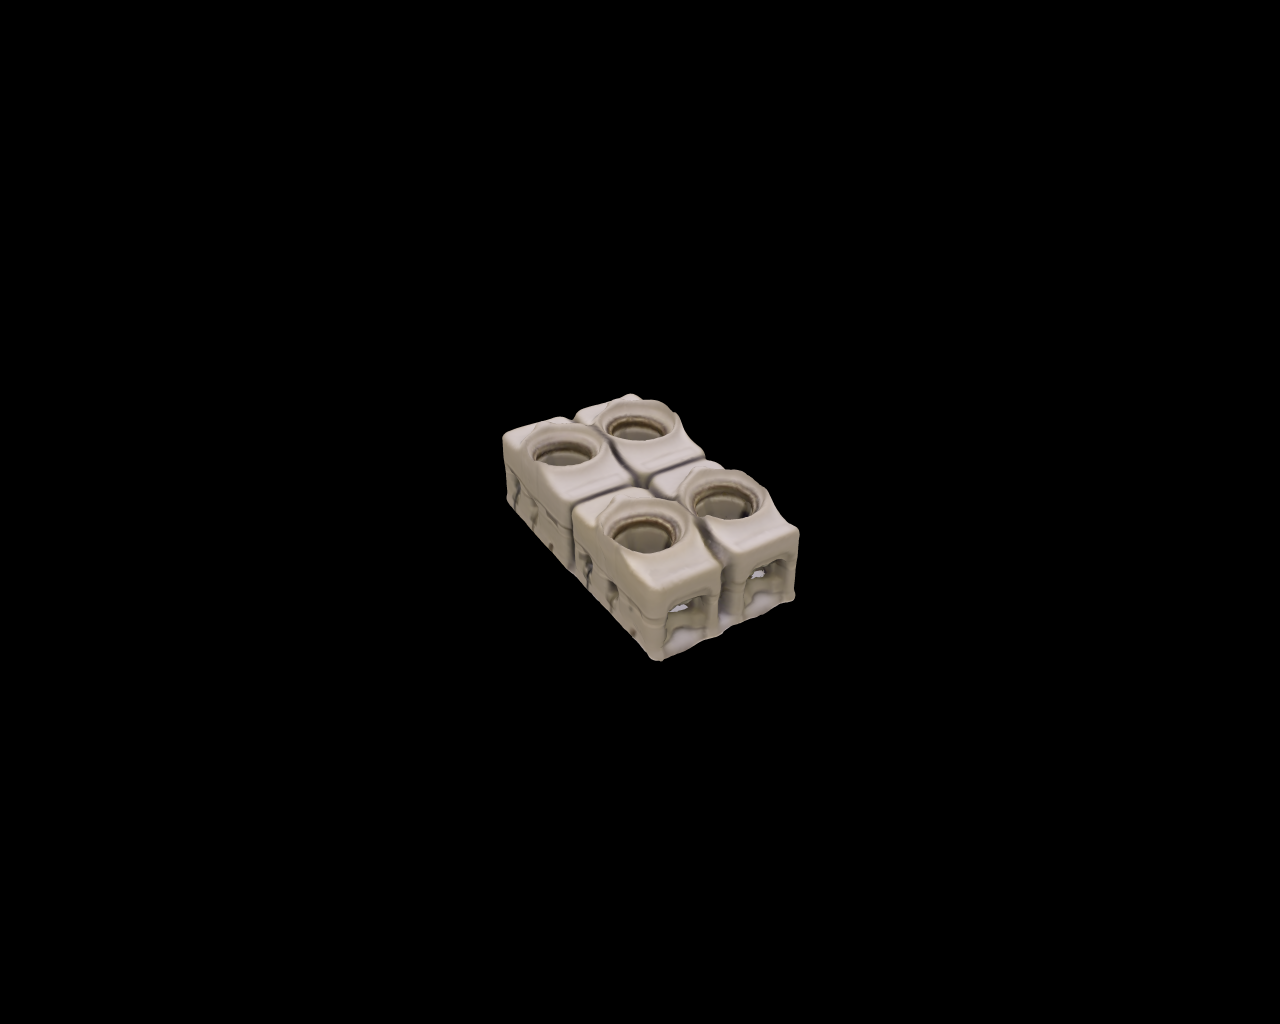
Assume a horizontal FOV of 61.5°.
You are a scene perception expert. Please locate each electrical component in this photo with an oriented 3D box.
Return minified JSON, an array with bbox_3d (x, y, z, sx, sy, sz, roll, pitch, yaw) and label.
[{"bbox_3d":[0.001,-0.003,0.650,0.105,0.060,0.186,-20,41,-25],"label":"electrical component"}]
